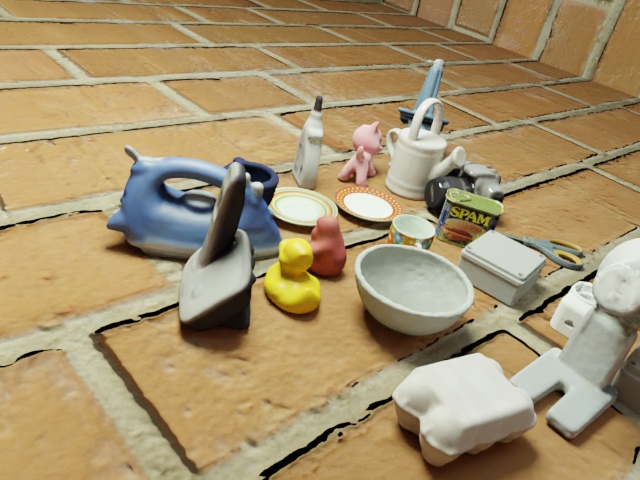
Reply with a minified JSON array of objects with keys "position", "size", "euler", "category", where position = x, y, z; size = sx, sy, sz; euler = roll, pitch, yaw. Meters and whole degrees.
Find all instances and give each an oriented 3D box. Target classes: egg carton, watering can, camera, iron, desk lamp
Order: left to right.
[{"position":[-0.168,-0.056,0.837],"size":[0.258,0.141,0.118],"euler":[7,31,-9],"category":"iron"},{"position":[0.207,-0.184,1.134],"size":[0.172,0.194,0.101],"euler":[22,32,14],"category":"watering can"},{"position":[0.272,-0.106,1.124],"size":[0.137,0.101,0.143],"euler":[-2,34,-23],"category":"camera"},{"position":[0.159,0.185,0.636],"size":[0.151,0.069,0.107],"euler":[-7,36,-29],"category":"egg carton"},{"position":[0.358,0.106,0.700],"size":[0.204,0.213,0.117],"euler":[-17,42,-40],"category":"desk lamp"}]

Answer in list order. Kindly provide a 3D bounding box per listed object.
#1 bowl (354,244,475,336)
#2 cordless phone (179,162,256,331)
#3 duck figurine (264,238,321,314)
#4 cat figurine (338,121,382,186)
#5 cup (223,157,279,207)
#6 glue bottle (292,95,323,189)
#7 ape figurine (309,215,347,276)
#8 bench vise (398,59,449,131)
[{"position":[0.122,0.079,0.791],"size":[0.167,0.075,0.167],"euler":[10,31,-6],"category":"bowl"},{"position":[-0.121,0.008,0.708],"size":[0.094,0.185,0.147],"euler":[3,32,-16],"category":"cordless phone"},{"position":[-0.033,0.042,0.783],"size":[0.078,0.086,0.104],"euler":[-4,35,-26],"category":"duck figurine"},{"position":[0.090,-0.186,1.169],"size":[0.067,0.118,0.128],"euler":[18,31,9],"category":"cat figurine"},{"position":[-0.123,-0.075,0.930],"size":[0.092,0.095,0.117],"euler":[-5,35,-27],"category":"cup"},{"position":[-0.016,-0.187,1.076],"size":[0.037,0.173,0.078],"euler":[1,33,-18],"category":"glue bottle"},{"position":[0.008,0.003,0.855],"size":[0.078,0.092,0.076],"euler":[-18,42,-40],"category":"ape figurine"},{"position":[0.243,-0.283,1.284],"size":[0.121,0.220,0.207],"euler":[9,31,-7],"category":"bench vise"}]
